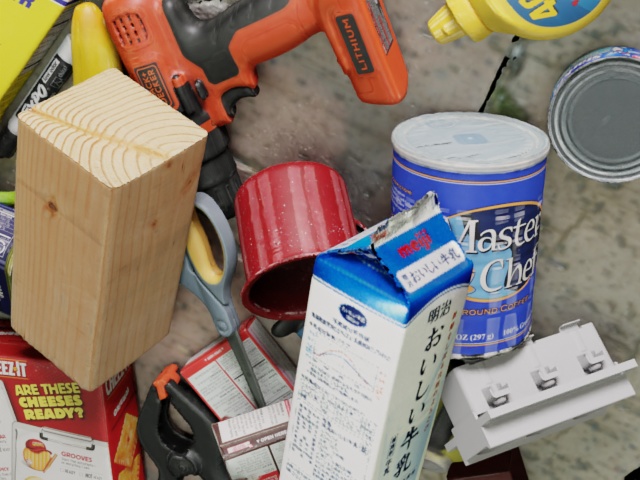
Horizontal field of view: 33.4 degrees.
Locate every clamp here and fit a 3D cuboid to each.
[{"bbox_3d":[-0.117,0.189,0.903,0.120,0.039,0.171,-17,106,15],"label":"clamp"}]

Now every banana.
[{"bbox_3d":[-0.182,-0.080,0.789,0.069,0.037,0.198,23,123,-19],"label":"banana"}]

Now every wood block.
[{"bbox_3d":[-0.155,-0.002,0.756,0.091,0.090,0.206,36,136,18],"label":"wood block"}]

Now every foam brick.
[{"bbox_3d":[0.135,0.200,0.836,0.051,0.053,0.078,-12,110,19],"label":"foam brick"}]

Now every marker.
[{"bbox_3d":[-0.213,-0.105,0.803,0.020,0.020,0.121,41,117,-6],"label":"marker"}]

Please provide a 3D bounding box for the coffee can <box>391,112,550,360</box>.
[{"bbox_3d":[0.098,-0.005,0.724,0.103,0.102,0.140,6,115,12],"label":"coffee can"}]

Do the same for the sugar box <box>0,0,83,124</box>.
[{"bbox_3d":[-0.233,-0.168,0.765,0.093,0.048,0.176,40,118,-5],"label":"sugar box"}]

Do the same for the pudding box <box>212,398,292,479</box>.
[{"bbox_3d":[-0.026,0.175,0.839,0.090,0.039,0.113,-19,135,-3],"label":"pudding box"}]

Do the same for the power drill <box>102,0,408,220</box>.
[{"bbox_3d":[-0.039,-0.108,0.736,0.188,0.057,0.184,-14,118,18],"label":"power drill"}]

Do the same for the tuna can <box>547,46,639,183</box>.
[{"bbox_3d":[0.194,-0.083,0.703,0.086,0.033,0.086,6,115,12],"label":"tuna can"}]

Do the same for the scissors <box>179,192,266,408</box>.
[{"bbox_3d":[-0.087,0.052,0.815,0.096,0.016,0.202,15,127,33],"label":"scissors"}]

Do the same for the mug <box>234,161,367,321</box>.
[{"bbox_3d":[-0.005,0.001,0.749,0.117,0.081,0.093,9,144,-32],"label":"mug"}]

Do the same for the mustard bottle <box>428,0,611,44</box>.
[{"bbox_3d":[0.149,-0.180,0.656,0.192,0.058,0.096,-31,105,25],"label":"mustard bottle"}]

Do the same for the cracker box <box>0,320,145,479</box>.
[{"bbox_3d":[-0.238,0.177,0.910,0.164,0.072,0.214,4,114,12],"label":"cracker box"}]

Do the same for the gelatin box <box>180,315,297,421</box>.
[{"bbox_3d":[-0.056,0.116,0.859,0.073,0.030,0.089,-35,99,24],"label":"gelatin box"}]

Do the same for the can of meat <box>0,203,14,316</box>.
[{"bbox_3d":[-0.259,0.011,0.833,0.084,0.057,0.102,21,144,6],"label":"can of meat"}]
